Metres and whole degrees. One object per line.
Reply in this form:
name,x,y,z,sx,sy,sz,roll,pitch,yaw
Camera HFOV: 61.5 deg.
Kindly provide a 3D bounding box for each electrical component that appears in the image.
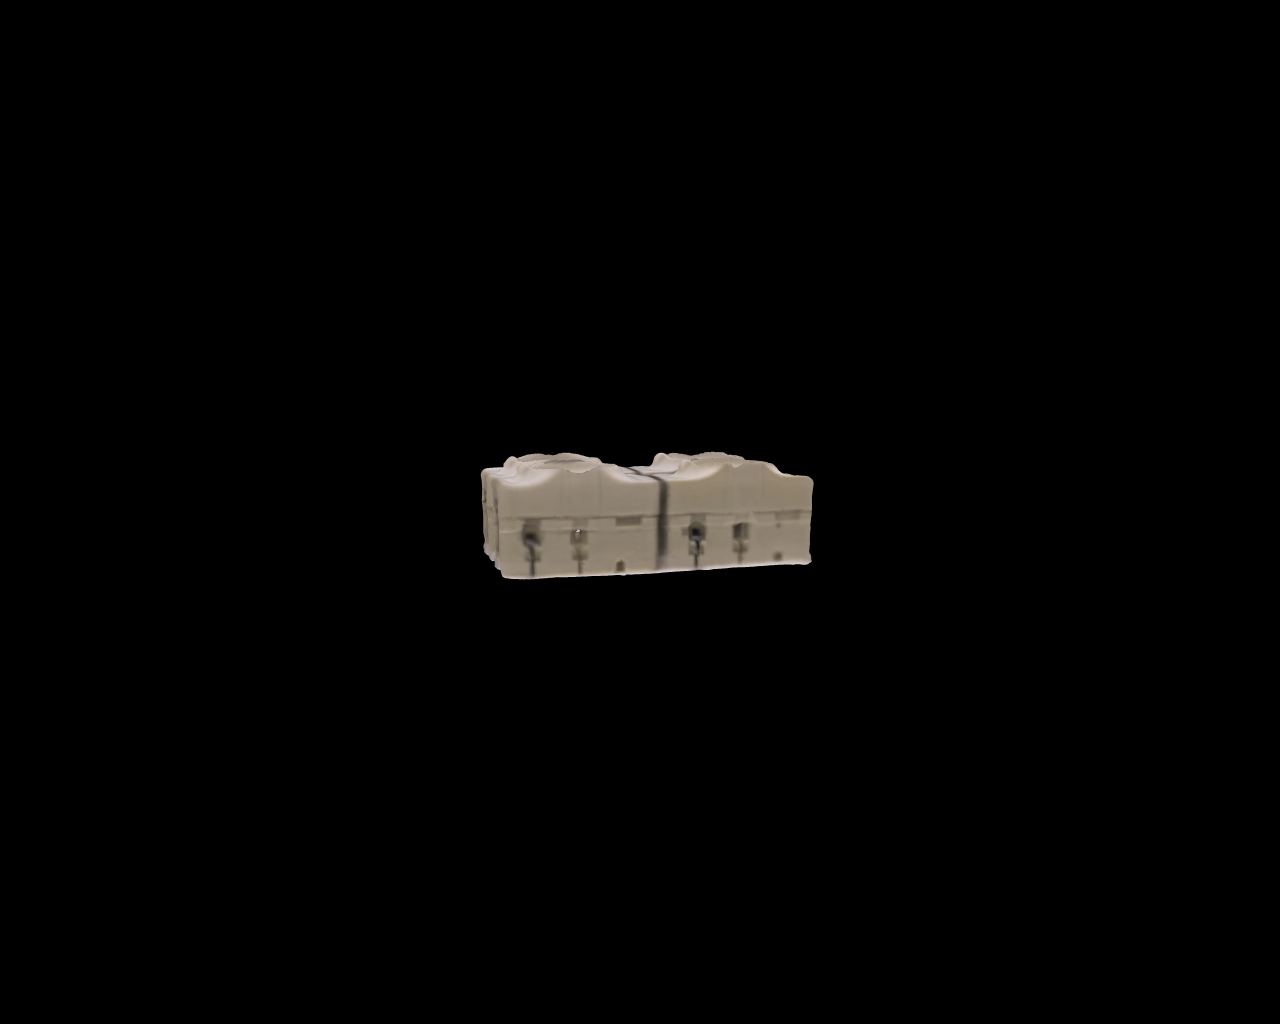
electrical component,0.001,-0.003,0.650,0.186,0.060,0.105,-2,8,-14
